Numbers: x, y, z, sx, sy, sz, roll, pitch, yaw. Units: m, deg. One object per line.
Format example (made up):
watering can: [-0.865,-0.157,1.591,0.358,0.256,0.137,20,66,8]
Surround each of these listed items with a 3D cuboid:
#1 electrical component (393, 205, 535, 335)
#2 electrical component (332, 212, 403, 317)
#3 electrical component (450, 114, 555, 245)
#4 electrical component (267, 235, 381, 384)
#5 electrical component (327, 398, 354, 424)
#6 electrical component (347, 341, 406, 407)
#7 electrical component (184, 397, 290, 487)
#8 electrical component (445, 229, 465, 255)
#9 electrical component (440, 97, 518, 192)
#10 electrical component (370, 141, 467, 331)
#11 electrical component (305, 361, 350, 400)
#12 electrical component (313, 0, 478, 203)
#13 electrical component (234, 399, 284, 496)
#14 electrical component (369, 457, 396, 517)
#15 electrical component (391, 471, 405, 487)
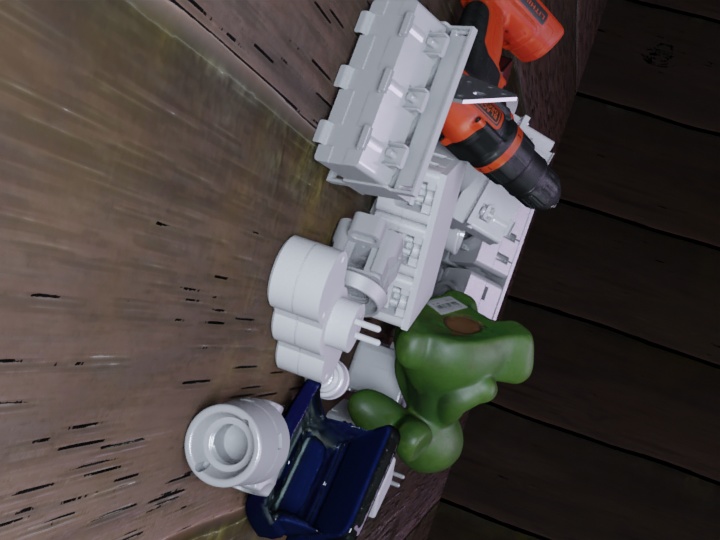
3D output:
electrical component: [0.111,0.001,1.202,0.105,0.060,0.186,6,-107,59]
electrical component: [0.000,0.000,0.843,0.078,0.058,0.057,86,22,-61]
electrical component: [0.141,-0.090,1.088,0.121,0.063,0.079,-61,-173,-5]
electrical component: [-0.020,0.036,0.766,0.138,0.074,0.052,90,22,-56]
electrical component: [-0.012,0.195,1.079,0.078,0.057,0.113,-24,131,-74]
electrical component: [0.027,0.107,1.113,0.096,0.062,0.061,51,58,-76]
electrical component: [-0.077,0.107,0.667,0.047,0.055,0.055,20,89,-75]
electrical component: [0.083,-0.046,1.148,0.045,0.055,0.045,19,90,-78]
electrical component: [0.099,-0.137,1.049,0.108,0.060,0.108,-59,-173,12]
electrical component: [0.042,-0.036,0.962,0.089,0.062,0.150,-48,154,-62]
electrical component: [-0.030,0.089,0.895,0.061,0.035,0.035,42,67,-74]
electrical component: [0.020,-0.115,0.723,0.063,0.079,0.121,29,79,-48]
electrical component: [-0.071,0.120,0.736,0.043,0.043,0.062,77,31,-68]
electrical component: [-0.017,0.200,1.002,0.047,0.083,0.075,-58,162,-46]
electrical component: [0.010,0.215,1.161,0.065,0.077,0.047,-45,151,-65]
